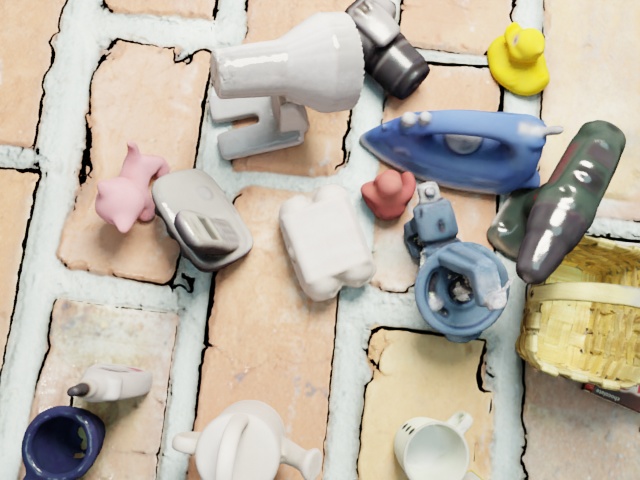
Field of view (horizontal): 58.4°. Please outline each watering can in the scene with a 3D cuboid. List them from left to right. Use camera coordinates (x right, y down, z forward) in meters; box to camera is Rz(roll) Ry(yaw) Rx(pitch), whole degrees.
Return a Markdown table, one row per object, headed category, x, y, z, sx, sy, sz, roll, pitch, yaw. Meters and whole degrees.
| category | x | y | z | sx | sy | sz | roll | pitch | yaw |
| --- | --- | --- | --- | --- | --- | --- | --- | --- | --- |
| watering can | -0.088 | 0.251 | 0.681 | 0.173 | 0.194 | 0.101 | -14 | 82 | -2 |

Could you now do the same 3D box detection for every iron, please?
| category | x | y | z | sx | sy | sz | roll | pitch | yaw |
| --- | --- | --- | --- | --- | --- | --- | --- | --- | --- |
| iron | 0.185 | -0.140 | 0.769 | 0.258 | 0.141 | 0.119 | 7 | 81 | 1 |

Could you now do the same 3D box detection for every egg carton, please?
| category | x | y | z | sx | sy | sz | roll | pitch | yaw |
| --- | --- | --- | --- | --- | --- | --- | --- | --- | --- |
| egg carton | 0.007 | 0.003 | 0.782 | 0.107 | 0.069 | 0.150 | -21 | 82 | -4 |

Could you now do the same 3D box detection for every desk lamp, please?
| category | x | y | z | sx | sy | sz | roll | pitch | yaw |
| --- | --- | --- | --- | --- | --- | --- | --- | --- | --- |
| desk lamp | -0.052 | -0.193 | 0.738 | 0.203 | 0.213 | 0.118 | -15 | 82 | -3 |

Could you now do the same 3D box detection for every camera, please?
| category | x | y | z | sx | sy | sz | roll | pitch | yaw |
| --- | --- | --- | --- | --- | --- | --- | --- | --- | --- |
| camera | 0.078 | -0.258 | 0.806 | 0.143 | 0.101 | 0.137 | -43 | 84 | -6 |

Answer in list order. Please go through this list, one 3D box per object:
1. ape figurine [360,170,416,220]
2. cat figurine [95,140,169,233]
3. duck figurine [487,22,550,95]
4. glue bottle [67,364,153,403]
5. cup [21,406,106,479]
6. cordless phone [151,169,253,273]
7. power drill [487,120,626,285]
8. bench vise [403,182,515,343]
| category | x | y | z | sx | sy | sz | roll | pitch | yaw |
| --- | --- | --- | --- | --- | --- | --- | --- | --- | --- |
| ape figurine | 0.094 | -0.069 | 0.782 | 0.078 | 0.092 | 0.076 | 6 | 81 | 1 |
| cat figurine | -0.259 | -0.071 | 0.766 | 0.067 | 0.118 | 0.128 | 12 | 81 | 2 |
| duck figurine | 0.293 | -0.263 | 0.817 | 0.077 | 0.086 | 0.104 | -35 | 83 | -5 |
| glue bottle | -0.265 | 0.177 | 0.701 | 0.078 | 0.173 | 0.037 | 6 | 81 | 1 |
| cup | -0.320 | 0.264 | 0.726 | 0.091 | 0.095 | 0.118 | 36 | 83 | 5 |
| cordless phone | -0.160 | -0.034 | 0.728 | 0.094 | 0.185 | 0.147 | -37 | 83 | -5 |
| power drill | 0.286 | -0.034 | 0.720 | 0.075 | 0.208 | 0.230 | 32 | 82 | 5 |
| bench vise | 0.157 | 0.030 | 0.704 | 0.121 | 0.220 | 0.207 | -34 | 83 | -5 |
